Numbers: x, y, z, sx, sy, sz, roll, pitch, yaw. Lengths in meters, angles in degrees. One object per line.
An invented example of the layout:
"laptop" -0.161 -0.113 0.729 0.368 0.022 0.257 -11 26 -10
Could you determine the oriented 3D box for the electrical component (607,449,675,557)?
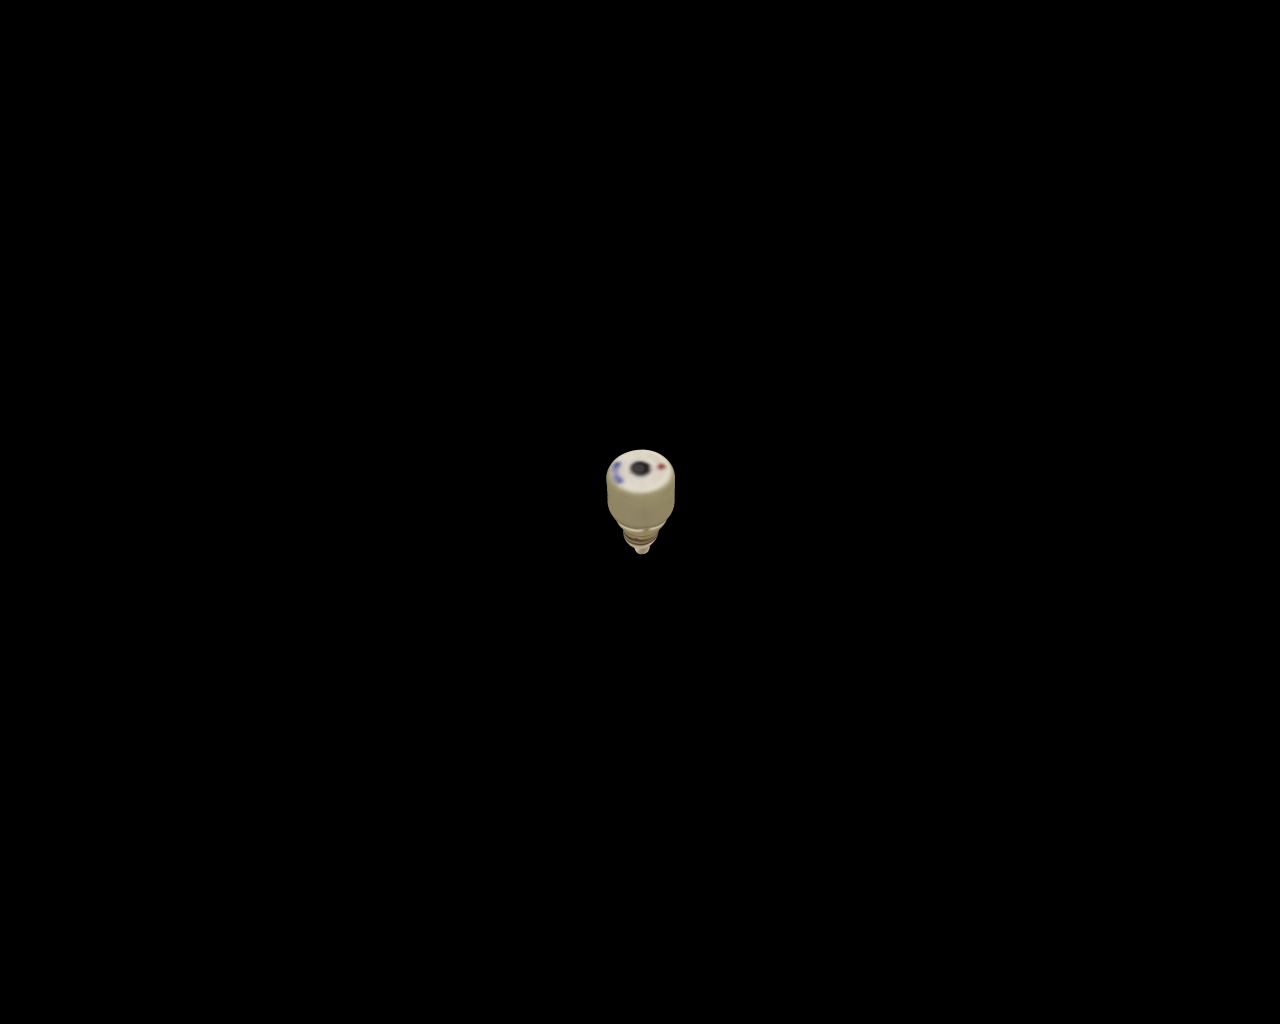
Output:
"electrical component" 0.001 -0.003 0.650 0.040 0.040 0.078 0 -42 0
